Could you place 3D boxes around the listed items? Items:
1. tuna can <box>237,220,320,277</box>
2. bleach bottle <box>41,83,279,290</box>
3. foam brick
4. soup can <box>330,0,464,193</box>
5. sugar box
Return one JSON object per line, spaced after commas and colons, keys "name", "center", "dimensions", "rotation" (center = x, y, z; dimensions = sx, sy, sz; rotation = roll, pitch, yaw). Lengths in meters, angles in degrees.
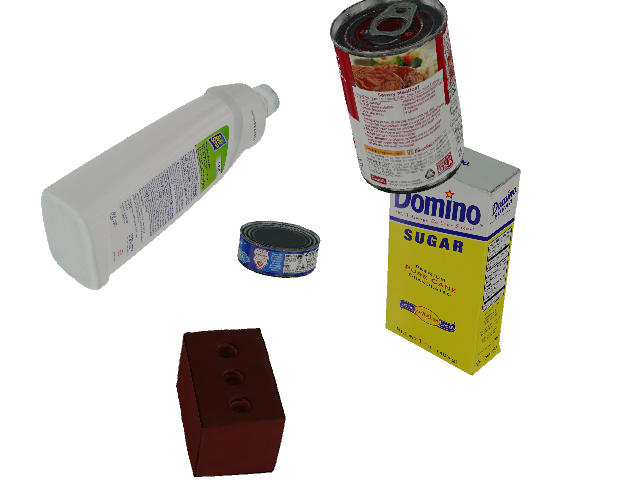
{"name": "tuna can", "center": [-0.045, 0.009, 1.133], "dimensions": [0.086, 0.034, 0.086], "rotation": [8, 19, -3]}
{"name": "bleach bottle", "center": [-0.131, -0.065, 0.962], "dimensions": [0.068, 0.103, 0.250], "rotation": [34, 54, 24]}
{"name": "foam brick", "center": [-0.058, 0.102, 0.672], "dimensions": [0.053, 0.051, 0.078], "rotation": [-2, 43, -19]}
{"name": "soup can", "center": [0.048, -0.088, 0.642], "dimensions": [0.068, 0.102, 0.068], "rotation": [-9, 39, 7]}
{"name": "sugar box", "center": [0.098, 0.011, 0.826], "dimensions": [0.093, 0.176, 0.048], "rotation": [26, 46, 33]}
